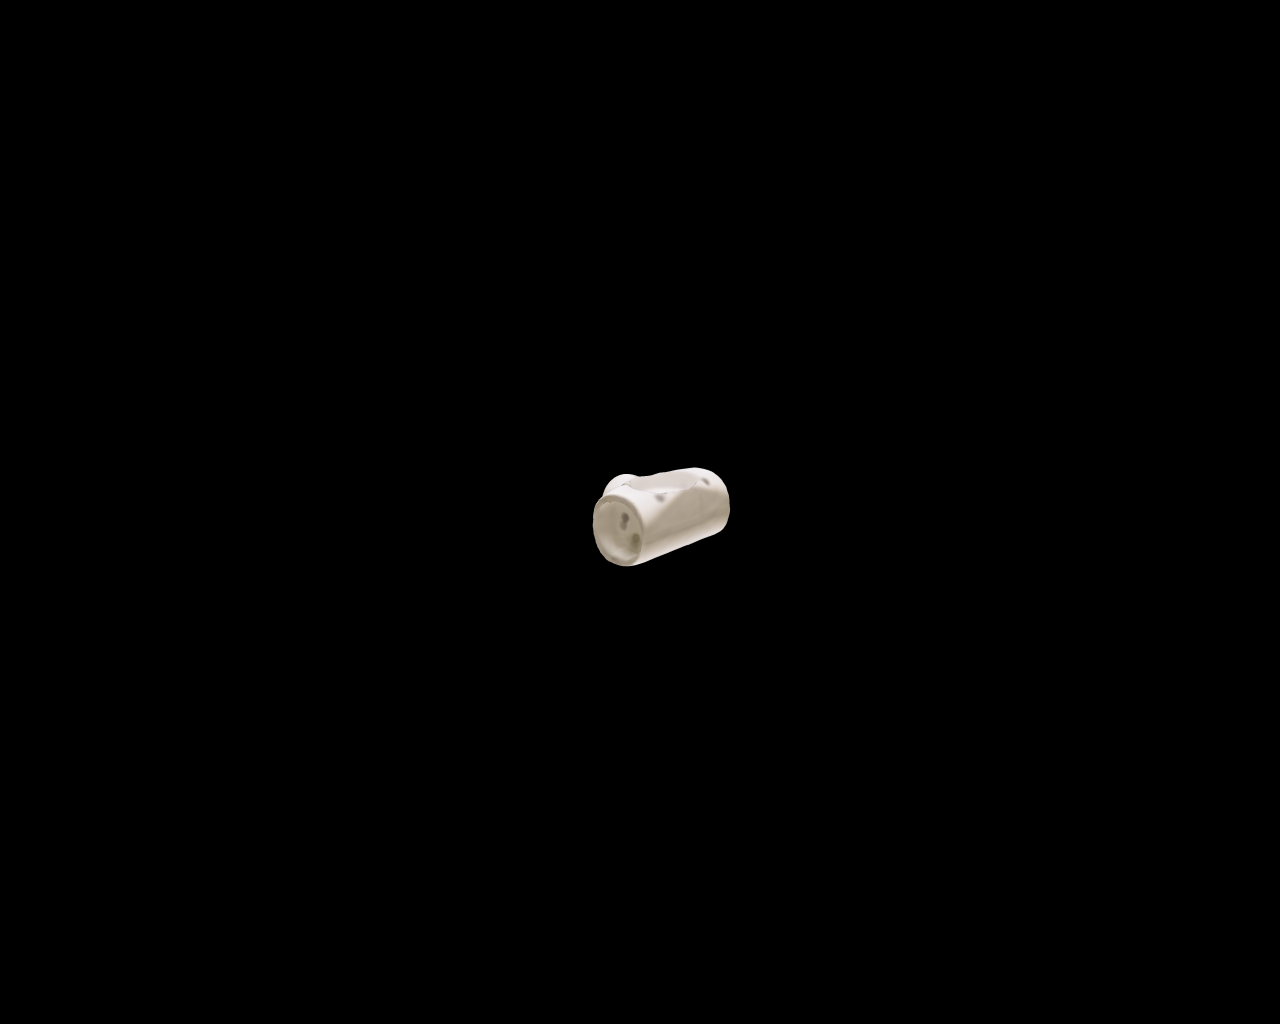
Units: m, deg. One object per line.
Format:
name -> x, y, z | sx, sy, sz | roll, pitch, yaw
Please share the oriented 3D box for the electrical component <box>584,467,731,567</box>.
electrical component -> 0.001, -0.003, 0.650 | 0.079, 0.044, 0.077 | 18, 26, 41
